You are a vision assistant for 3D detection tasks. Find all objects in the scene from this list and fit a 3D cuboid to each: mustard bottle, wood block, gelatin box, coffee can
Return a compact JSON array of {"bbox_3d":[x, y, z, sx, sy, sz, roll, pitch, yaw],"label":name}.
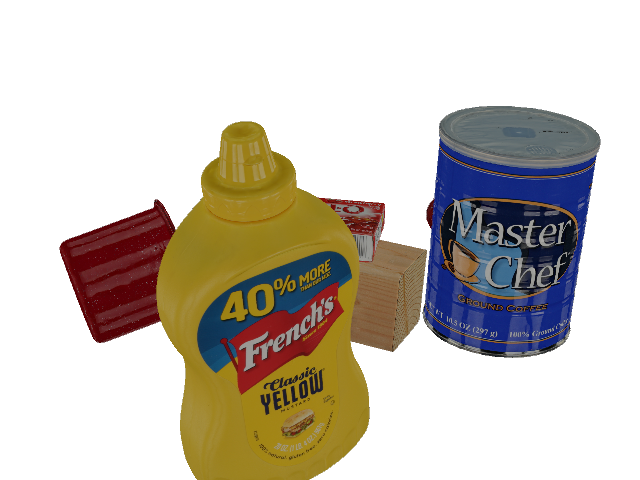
[{"bbox_3d":[-0.027,0.032,0.499,0.096,0.192,0.058,-20,38,-21],"label":"mustard bottle"},{"bbox_3d":[0.002,0.043,1.174,0.206,0.091,0.090,13,25,21],"label":"wood block"},{"bbox_3d":[0.008,-0.012,0.928,0.089,0.030,0.073,6,24,9],"label":"gelatin box"},{"bbox_3d":[0.125,-0.008,0.713,0.103,0.140,0.103,2,25,-1],"label":"coffee can"}]

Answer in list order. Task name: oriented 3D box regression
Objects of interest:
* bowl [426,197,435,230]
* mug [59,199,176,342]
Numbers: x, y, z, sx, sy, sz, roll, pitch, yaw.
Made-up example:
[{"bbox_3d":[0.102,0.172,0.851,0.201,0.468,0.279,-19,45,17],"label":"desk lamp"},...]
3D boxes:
[{"bbox_3d":[0.192,-0.003,1.132,0.162,0.055,0.162,0,31,0],"label":"bowl"},{"bbox_3d":[-0.148,0.024,0.811,0.081,0.093,0.117,-21,19,-14],"label":"mug"}]
